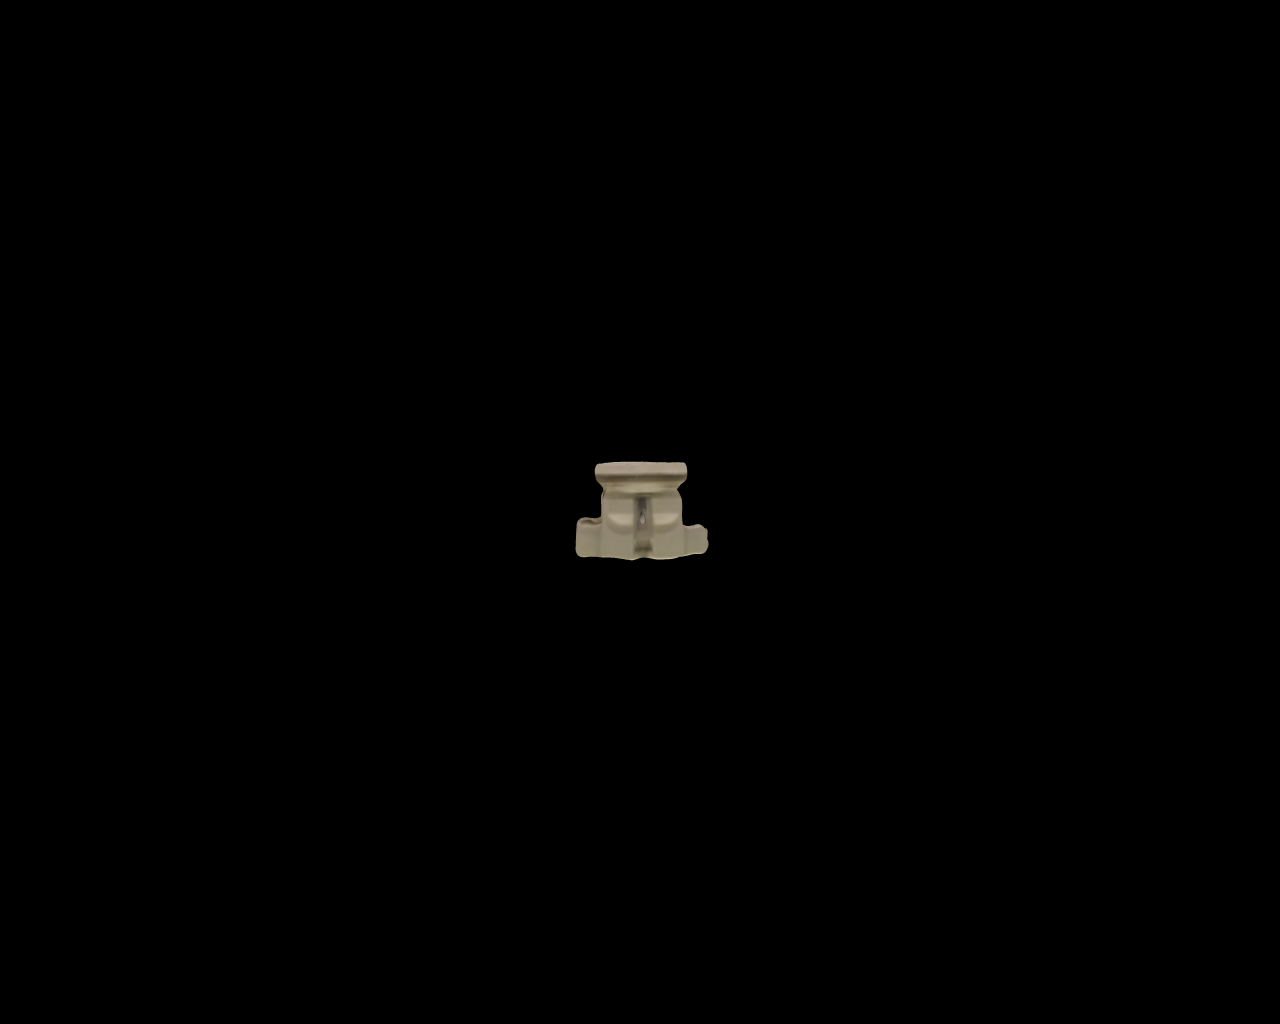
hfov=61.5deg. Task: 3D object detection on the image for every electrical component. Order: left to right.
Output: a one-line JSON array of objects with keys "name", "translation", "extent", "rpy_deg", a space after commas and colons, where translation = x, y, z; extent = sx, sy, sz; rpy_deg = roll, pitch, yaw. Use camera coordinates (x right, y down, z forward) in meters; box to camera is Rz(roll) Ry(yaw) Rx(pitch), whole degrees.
[{"name": "electrical component", "translation": [0.001, -0.003, 0.650], "extent": [0.078, 0.057, 0.058], "rpy_deg": [0, 4, -2]}]
